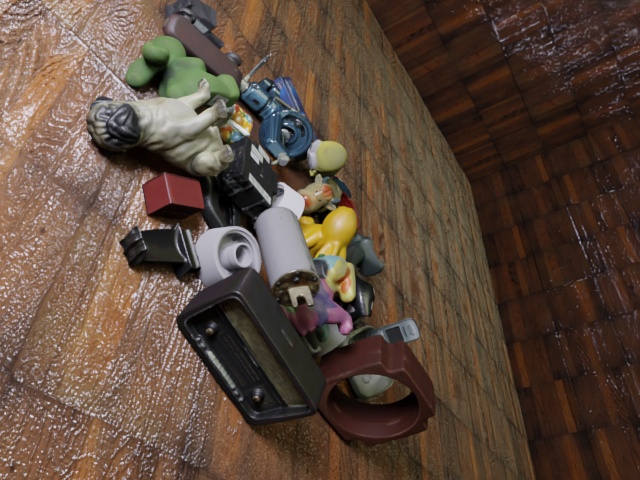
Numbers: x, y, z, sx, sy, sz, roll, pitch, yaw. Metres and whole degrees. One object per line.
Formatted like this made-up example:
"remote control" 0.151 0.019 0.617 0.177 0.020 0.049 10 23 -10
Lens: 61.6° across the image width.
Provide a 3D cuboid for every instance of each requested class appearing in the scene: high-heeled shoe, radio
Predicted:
"high-heeled shoe" 0.065 0.157 1.070 0.145 0.086 0.248 -105 -168 -45
"radio" -0.101 0.165 0.800 0.229 0.131 0.073 60 26 -16

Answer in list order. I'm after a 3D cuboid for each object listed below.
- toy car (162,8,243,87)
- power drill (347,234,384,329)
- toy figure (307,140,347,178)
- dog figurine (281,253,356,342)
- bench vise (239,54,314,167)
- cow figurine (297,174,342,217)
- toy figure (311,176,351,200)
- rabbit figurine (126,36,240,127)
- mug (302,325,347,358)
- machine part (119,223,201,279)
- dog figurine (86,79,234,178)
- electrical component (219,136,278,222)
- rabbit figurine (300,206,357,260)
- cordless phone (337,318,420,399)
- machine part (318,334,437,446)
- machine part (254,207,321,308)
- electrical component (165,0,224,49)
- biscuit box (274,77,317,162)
"toy car" -0.229 -0.363 1.058 0.202 0.053 0.089 32 65 -53
"power drill" 0.073 0.078 1.278 0.207 0.086 0.232 -23 87 -52
"toy figure" 0.016 -0.186 1.238 0.180 0.089 0.082 30 47 -87
"dog figurine" -0.050 0.097 0.921 0.219 0.108 0.191 18 67 -34
"bench vise" -0.096 -0.249 1.160 0.223 0.129 0.241 50 23 -36
"cow figurine" -0.003 -0.095 1.212 0.085 0.127 0.195 64 23 -1
"toy figure" 0.021 -0.147 1.384 0.154 0.058 0.064 43 28 -33
"rabbit figurine" -0.253 -0.277 0.920 0.170 0.121 0.159 55 29 16
"mug" -0.015 0.169 1.043 0.107 0.081 0.109 59 34 3
"machine part" -0.227 0.013 0.786 0.138 0.039 0.084 12 65 -62
"dog figurine" -0.243 -0.146 0.818 0.121 0.190 0.172 45 -32 48
"electrical component" -0.128 -0.117 0.977 0.134 0.058 0.114 -90 154 -43
"rabbit figurine" -0.002 -0.003 1.087 0.121 0.173 0.162 37 35 -54
"cordless phone" 0.140 0.247 1.151 0.146 0.184 0.088 69 20 2
"machine part" 0.102 0.286 1.020 0.200 0.201 0.087 55 25 -23
"machine part" -0.056 0.022 0.861 0.079 0.079 0.243 45 15 -39
"electrical component" -0.241 -0.431 1.071 0.119 0.075 0.048 25 50 -48
"biscuit box" -0.068 -0.297 1.325 0.202 0.059 0.063 66 25 -4
